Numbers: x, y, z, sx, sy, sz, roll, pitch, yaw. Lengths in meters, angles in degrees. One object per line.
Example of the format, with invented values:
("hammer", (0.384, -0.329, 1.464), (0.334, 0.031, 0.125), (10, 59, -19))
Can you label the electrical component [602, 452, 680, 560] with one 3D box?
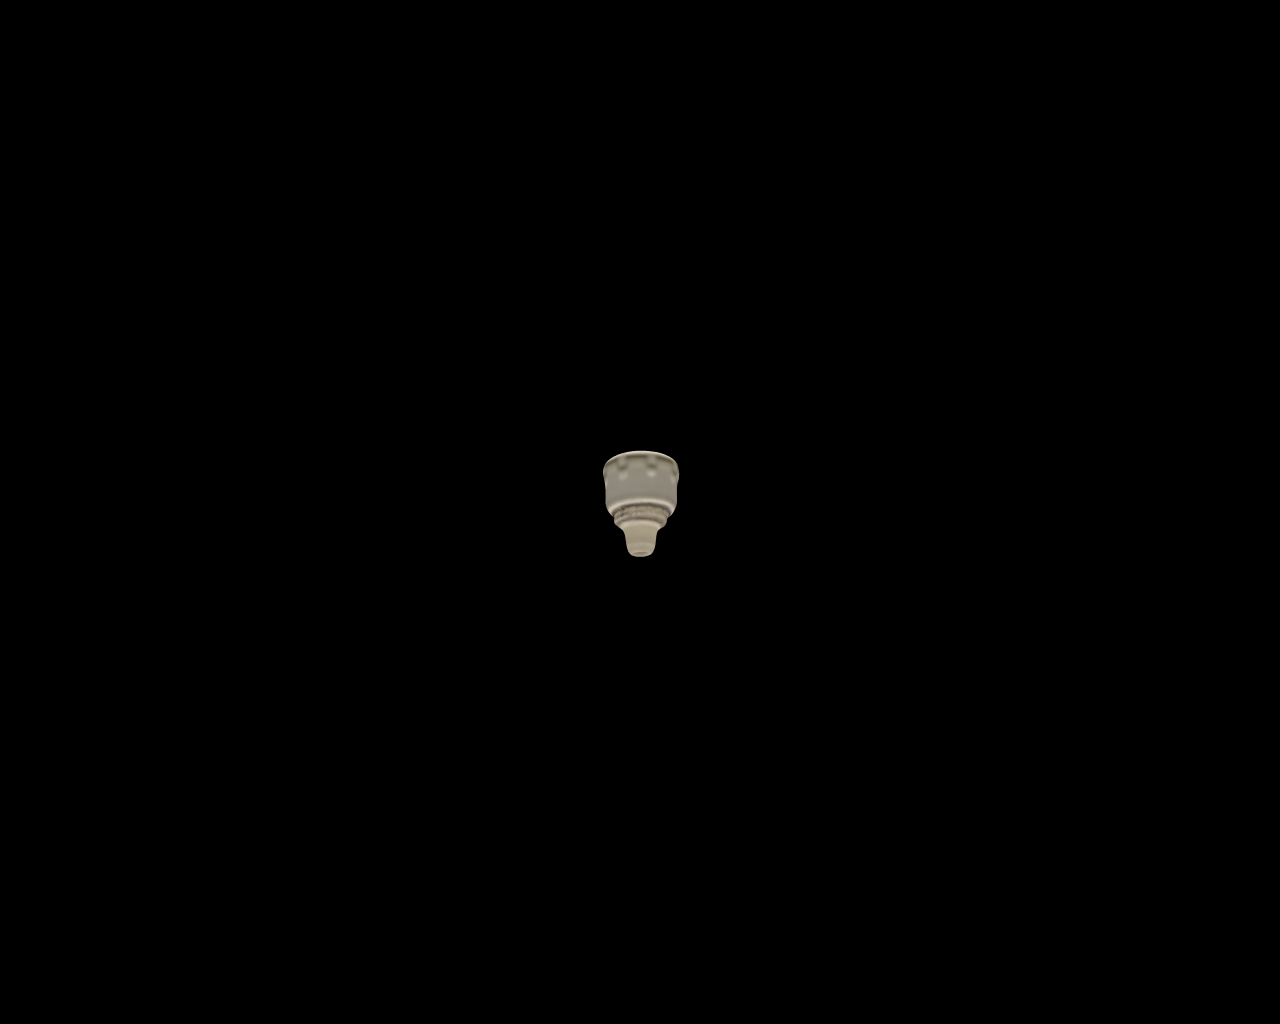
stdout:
("electrical component", (0.001, -0.003, 0.650), (0.048, 0.062, 0.048), (0, -21, 0))
